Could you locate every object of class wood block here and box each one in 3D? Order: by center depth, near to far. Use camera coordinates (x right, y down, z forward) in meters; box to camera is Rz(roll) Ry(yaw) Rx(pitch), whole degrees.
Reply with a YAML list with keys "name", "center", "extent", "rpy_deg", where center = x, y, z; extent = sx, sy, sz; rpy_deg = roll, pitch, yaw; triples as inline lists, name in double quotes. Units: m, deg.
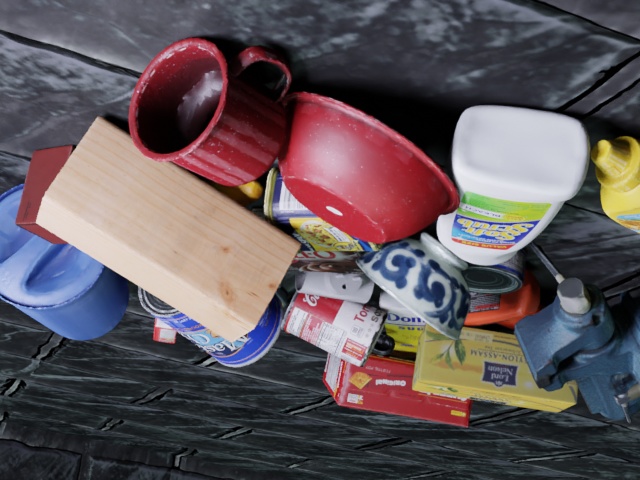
- name: "wood block"
  center: [-0.133, -0.006, 0.934]
  extent: [0.206, 0.090, 0.091]
  rpy_deg: [32, 158, -8]

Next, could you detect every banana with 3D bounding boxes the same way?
- name: "banana"
  center: [-0.100, -0.028, 1.026]
  extent: [0.069, 0.037, 0.198]
  rpy_deg: [20, 158, -5]

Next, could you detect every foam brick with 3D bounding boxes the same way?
- name: "foam brick"
  center: [-0.241, -0.041, 0.996]
  extent: [0.053, 0.078, 0.051]
  rpy_deg: [-2, 159, 32]

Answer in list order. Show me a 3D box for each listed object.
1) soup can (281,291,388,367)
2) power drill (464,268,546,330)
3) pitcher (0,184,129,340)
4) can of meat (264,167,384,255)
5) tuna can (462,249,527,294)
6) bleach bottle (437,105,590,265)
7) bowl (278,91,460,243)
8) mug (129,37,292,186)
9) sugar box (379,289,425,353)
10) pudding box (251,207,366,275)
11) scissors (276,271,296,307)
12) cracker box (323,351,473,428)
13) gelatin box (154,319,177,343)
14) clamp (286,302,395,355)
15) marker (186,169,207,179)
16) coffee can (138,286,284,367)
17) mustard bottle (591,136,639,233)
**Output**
- name: "soup can"
  center: [0.016, 0.091, 1.187]
  extent: [0.102, 0.068, 0.068]
  rpy_deg: [26, 162, 7]
- name: "power drill"
  center: [0.258, 0.083, 1.153]
  extent: [0.187, 0.057, 0.185]
  rpy_deg: [22, 157, -33]
- name: "pitcher"
  center: [-0.266, 0.032, 1.160]
  extent: [0.149, 0.145, 0.243]
  rpy_deg: [20, 165, 4]
- name: "can of meat"
  center: [0.007, -0.026, 0.962]
  extent: [0.084, 0.057, 0.102]
  rpy_deg: [0, 159, 20]
- name: "tuna can"
  center: [0.163, 0.026, 1.070]
  extent: [0.086, 0.033, 0.086]
  rpy_deg: [8, 160, 3]
- name: "bleach bottle"
  center: [0.150, -0.028, 0.885]
  extent: [0.102, 0.068, 0.251]
  rpy_deg: [10, 163, 7]
- name: "bowl"
  center: [0.024, -0.045, 0.820]
  extent: [0.162, 0.055, 0.162]
  rpy_deg: [30, 168, 7]
- name: "mug"
  center: [-0.069, -0.096, 0.775]
  extent: [0.117, 0.093, 0.081]
  rpy_deg: [-41, 145, 18]
- name: "sugar box"
  center: [0.123, 0.093, 1.257]
  extent: [0.093, 0.048, 0.176]
  rpy_deg: [6, 161, 11]
- name: "pudding box"
  center: [-0.007, 0.001, 1.068]
  extent: [0.114, 0.039, 0.090]
  rpy_deg: [0, 158, 23]
- name: "scissors"
  center: [-0.045, 0.056, 1.273]
  extent: [0.096, 0.016, 0.202]
  rpy_deg: [23, 156, -38]
- name: "cracker box"
  center: [0.098, 0.180, 1.387]
  extent: [0.164, 0.072, 0.214]
  rpy_deg: [10, 179, -5]
- name: "gelatin box"
  center: [-0.175, 0.070, 1.259]
  extent: [0.030, 0.089, 0.073]
  rpy_deg: [9, 161, -8]
- name: "clamp"
  center: [0.016, 0.103, 1.297]
  extent: [0.120, 0.039, 0.172]
  rpy_deg: [50, 154, -7]
- name: "marker"
  center: [-0.141, -0.059, 0.990]
  extent: [0.121, 0.020, 0.020]
  rpy_deg: [-8, 154, 39]
- name: "coffee can"
  center: [-0.119, 0.068, 1.184]
  extent: [0.103, 0.102, 0.140]
  rpy_deg: [-4, 150, 32]
- name: "mustard bottle"
  center: [0.274, -0.033, 0.821]
  extent: [0.191, 0.058, 0.096]
  rpy_deg: [23, 156, -34]
